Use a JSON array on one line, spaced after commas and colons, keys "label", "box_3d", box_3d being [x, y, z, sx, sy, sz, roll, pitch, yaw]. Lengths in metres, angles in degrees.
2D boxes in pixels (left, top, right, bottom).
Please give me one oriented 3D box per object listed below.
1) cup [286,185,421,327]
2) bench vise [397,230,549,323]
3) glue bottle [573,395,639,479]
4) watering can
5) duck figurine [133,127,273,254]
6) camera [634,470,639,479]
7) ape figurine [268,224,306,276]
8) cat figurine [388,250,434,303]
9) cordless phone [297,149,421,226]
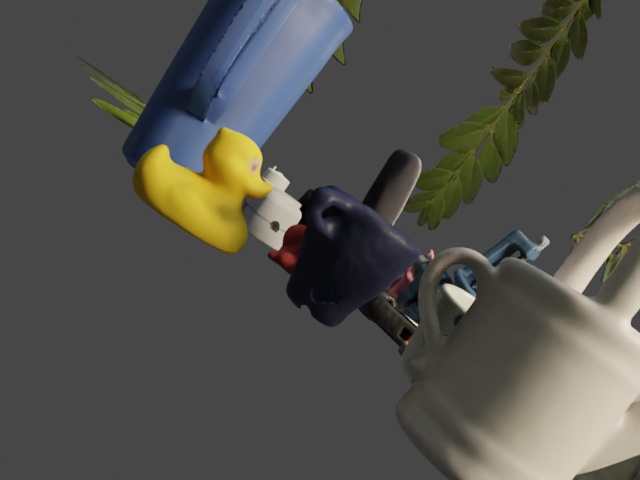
[{"label": "cup", "box_3d": [0.011, 0.015, 0.439, 0.091, 0.095, 0.118, 38, 5, 37]}, {"label": "bench vise", "box_3d": [0.227, 0.057, 0.866, 0.206, 0.219, 0.122, 37, 4, 29]}, {"label": "glue bottle", "box_3d": [0.228, 0.121, 0.434, 0.078, 0.173, 0.037, 35, 4, -4]}, {"label": "watering can", "box_3d": [0.145, 0.057, 0.330, 0.173, 0.194, 0.100, 34, 4, -15]}, {"label": "duck figurine", "box_3d": [-0.086, -0.049, 0.454, 0.105, 0.086, 0.077, 34, 4, -20]}, {"label": "camera", "box_3d": [0.350, 0.232, 0.669, 0.143, 0.101, 0.137, 36, 4, 16]}, {"label": "ape figurine", "box_3d": [0.005, 0.002, 0.573, 0.076, 0.092, 0.077, 34, 4, -24]}, {"label": "cat figurine", "box_3d": [0.181, 0.071, 1.070, 0.067, 0.117, 0.128, 35, 4, -5]}, {"label": "cordless phone", "box_3d": [0.044, -0.040, 0.721, 0.094, 0.185, 0.147, 32, 5, -43]}]
